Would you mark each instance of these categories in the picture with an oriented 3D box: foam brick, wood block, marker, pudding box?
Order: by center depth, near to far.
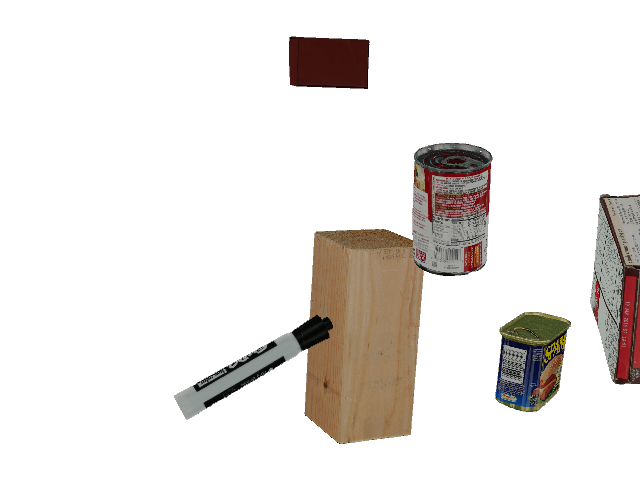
[{"bbox_3d":[0.211,0.030,0.721,0.039,0.090,0.113,0,27,4],"label":"pudding box"},{"bbox_3d":[-0.045,0.086,0.743,0.121,0.020,0.020,-29,6,-11],"label":"marker"},{"bbox_3d":[0.008,-0.187,1.120,0.078,0.051,0.053,0,11,-10],"label":"foam brick"},{"bbox_3d":[0.045,0.098,1.131,0.090,0.206,0.091,-3,14,-26],"label":"wood block"}]

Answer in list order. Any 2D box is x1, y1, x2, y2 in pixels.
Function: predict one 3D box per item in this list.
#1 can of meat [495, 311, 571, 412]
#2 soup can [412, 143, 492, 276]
[{"bbox_3d":[0.235,0.134,1.186,0.058,0.084,0.101,12,16,29],"label":"can of meat"},{"bbox_3d":[0.116,-0.027,0.948,0.068,0.102,0.068,-1,25,0],"label":"soup can"}]
